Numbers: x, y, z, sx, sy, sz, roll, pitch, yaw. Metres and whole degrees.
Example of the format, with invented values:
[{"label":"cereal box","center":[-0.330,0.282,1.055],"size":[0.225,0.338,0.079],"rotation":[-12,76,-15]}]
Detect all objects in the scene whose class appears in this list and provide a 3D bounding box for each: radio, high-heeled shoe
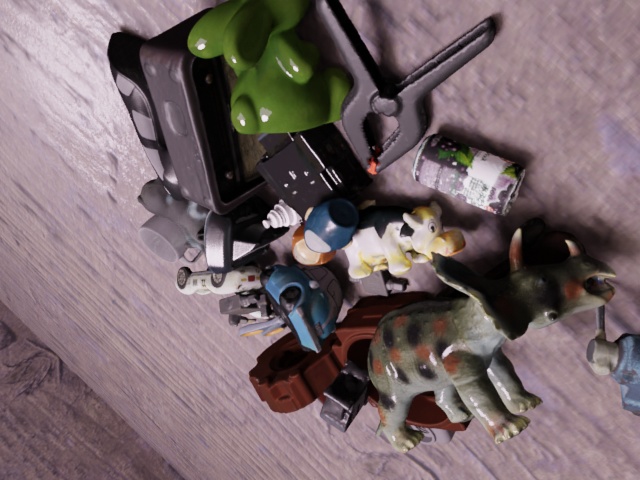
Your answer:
[{"label":"radio","center":[-0.129,-0.154,0.673],"size":[0.073,0.131,0.229],"rotation":[21,137,30]},{"label":"high-heeled shoe","center":[-0.239,-0.176,0.772],"size":[0.249,0.086,0.145],"rotation":[56,149,26]}]

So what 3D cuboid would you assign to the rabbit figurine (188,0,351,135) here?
[{"label":"rabbit figurine","center":[-0.057,-0.206,0.565],"size":[0.121,0.159,0.170],"rotation":[24,124,39]}]

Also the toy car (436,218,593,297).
[{"label":"toy car","center":[0.215,0.053,0.615],"size":[0.089,0.053,0.202],"rotation":[45,139,6]}]

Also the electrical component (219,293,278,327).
[{"label":"electrical component","center":[-0.119,0.115,0.889],"size":[0.102,0.078,0.045],"rotation":[-17,76,31]}]

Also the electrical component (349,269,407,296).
[{"label":"electrical component","center":[0.077,0.047,0.764],"size":[0.094,0.021,0.063],"rotation":[7,129,40]}]

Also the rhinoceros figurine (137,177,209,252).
[{"label":"rhinoceros figurine","center":[-0.193,-0.040,0.856],"size":[0.190,0.112,0.073],"rotation":[34,141,-19]}]

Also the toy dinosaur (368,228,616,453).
[{"label":"toy dinosaur","center":[0.127,0.129,0.616],"size":[0.405,0.131,0.192],"rotation":[-39,71,50]}]

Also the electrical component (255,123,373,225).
[{"label":"electrical component","center":[-0.017,-0.095,0.688],"size":[0.134,0.058,0.115],"rotation":[51,140,-10]}]

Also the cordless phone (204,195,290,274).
[{"label":"cordless phone","center":[-0.145,-0.051,0.786],"size":[0.089,0.146,0.184],"rotation":[-38,87,25]}]

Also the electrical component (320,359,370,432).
[{"label":"electrical component","center":[0.036,0.243,0.803],"size":[0.048,0.075,0.119],"rotation":[27,135,22]}]

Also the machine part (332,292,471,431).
[{"label":"machine part","center":[0.130,0.180,0.789],"size":[0.201,0.087,0.201],"rotation":[-13,117,48]}]

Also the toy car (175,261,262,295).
[{"label":"toy car","center":[-0.175,0.067,0.916],"size":[0.202,0.073,0.056],"rotation":[-8,86,46]}]

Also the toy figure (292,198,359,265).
[{"label":"toy figure","center":[-0.002,-0.004,0.680],"size":[0.064,0.058,0.154],"rotation":[65,151,13]}]

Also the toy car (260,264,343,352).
[{"label":"toy car","center":[-0.018,0.087,0.820],"size":[0.162,0.103,0.109],"rotation":[42,157,55]}]

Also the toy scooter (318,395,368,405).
[{"label":"toy scooter","center":[0.031,0.258,0.965],"size":[0.184,0.075,0.135],"rotation":[-8,119,50]}]

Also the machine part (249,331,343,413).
[{"label":"machine part","center":[-0.034,0.205,0.892],"size":[0.179,0.179,0.056],"rotation":[-10,113,47]}]

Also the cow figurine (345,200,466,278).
[{"label":"cow figurine","center":[0.097,-0.010,0.654],"size":[0.167,0.068,0.098],"rotation":[-16,91,48]}]

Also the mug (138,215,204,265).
[{"label":"mug","center":[-0.236,-0.018,0.923],"size":[0.109,0.107,0.081],"rotation":[45,147,-18]}]

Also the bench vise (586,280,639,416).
[{"label":"bench vise","center":[0.362,0.100,0.452],"size":[0.224,0.129,0.240],"rotation":[23,156,15]}]
